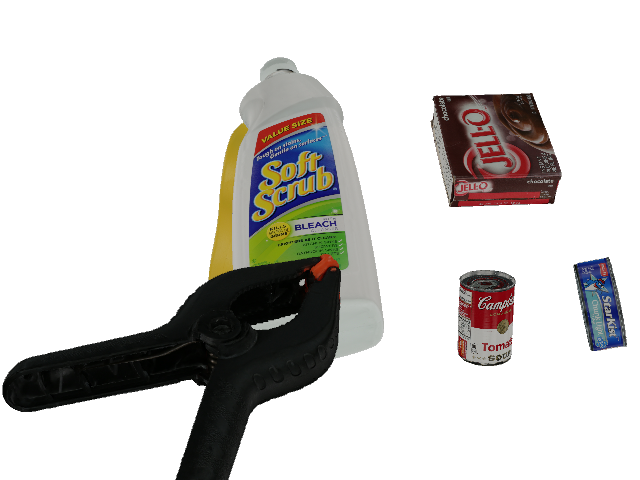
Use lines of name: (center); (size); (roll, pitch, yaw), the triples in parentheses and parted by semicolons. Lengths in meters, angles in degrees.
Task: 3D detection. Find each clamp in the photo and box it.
clamp: (-0.042, 0.060, 0.486); (0.171, 0.039, 0.120); (-28, 51, -32)

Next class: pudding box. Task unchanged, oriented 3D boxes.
pudding box: (0.145, -0.078, 0.905); (0.090, 0.039, 0.113); (-2, 43, -5)

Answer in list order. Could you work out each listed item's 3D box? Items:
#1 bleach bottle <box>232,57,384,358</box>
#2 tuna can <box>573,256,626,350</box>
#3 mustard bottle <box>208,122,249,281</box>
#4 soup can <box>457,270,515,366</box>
bleach bottle: (-0.023, -0.034, 0.758); (0.102, 0.251, 0.068); (-11, -38, 1)
tuna can: (0.262, 0.060, 1.003); (0.034, 0.086, 0.086); (-11, -2, 12)
mustard bottle: (-0.056, -0.045, 0.965); (0.058, 0.192, 0.096); (19, 24, 25)
soup can: (0.204, 0.096, 1.320); (0.068, 0.102, 0.068); (-1, 19, 0)
